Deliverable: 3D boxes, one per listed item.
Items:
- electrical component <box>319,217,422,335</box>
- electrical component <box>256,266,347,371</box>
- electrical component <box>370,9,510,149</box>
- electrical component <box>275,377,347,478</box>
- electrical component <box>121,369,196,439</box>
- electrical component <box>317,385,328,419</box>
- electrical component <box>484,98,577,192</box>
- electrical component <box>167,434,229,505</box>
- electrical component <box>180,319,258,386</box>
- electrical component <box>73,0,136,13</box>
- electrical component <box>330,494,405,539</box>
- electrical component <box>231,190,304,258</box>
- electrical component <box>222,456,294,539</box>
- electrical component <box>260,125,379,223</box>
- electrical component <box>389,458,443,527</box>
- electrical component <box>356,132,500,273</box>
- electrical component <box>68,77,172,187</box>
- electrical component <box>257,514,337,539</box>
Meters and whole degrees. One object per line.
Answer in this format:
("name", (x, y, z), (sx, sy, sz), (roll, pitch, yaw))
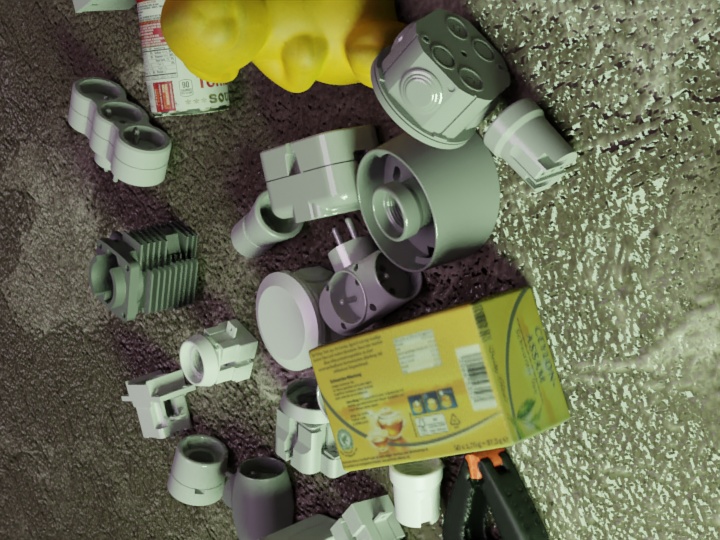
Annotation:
("electrical component", (0.000, 0.000, 0.807), (0.077, 0.044, 0.079), (-35, 74, 49))
("electrical component", (-0.043, 0.037, 0.864), (0.080, 0.051, 0.080), (18, 115, 45))
("electrical component", (0.051, -0.121, 0.684), (0.051, 0.080, 0.080), (-44, 68, 41))
("electrical component", (-0.037, 0.125, 0.879), (0.078, 0.058, 0.057), (28, 124, 42))
("electrical component", (-0.202, 0.137, 1.088), (0.081, 0.042, 0.063), (-7, 97, 51))
("electrical component", (-0.004, 0.095, 0.840), (0.040, 0.046, 0.040), (18, 115, 46))
("electrical component", (0.106, -0.076, 0.664), (0.046, 0.040, 0.040), (50, 135, 19))
("electrical component", (-0.156, 0.192, 1.043), (0.055, 0.055, 0.047), (36, 123, 38))
("electrical component", (-0.129, 0.077, 0.973), (0.048, 0.055, 0.066), (41, 130, 34))
("electrical component", (-0.226, -0.318, 0.963), (0.089, 0.062, 0.150), (-13, 91, 51))
("electrical component", (0.011, 0.218, 0.861), (0.055, 0.048, 0.066), (62, 139, 28))
("electrical component", (-0.080, -0.036, 0.895), (0.065, 0.044, 0.044), (-34, 75, 54))
("electrical component", (-0.100, 0.209, 0.990), (0.079, 0.043, 0.077), (20, 116, 45))
("electrical component", (-0.027, -0.070, 0.810), (0.095, 0.054, 0.059), (-8, 95, 50))
("electrical component", (0.043, 0.165, 0.812), (0.040, 0.040, 0.046), (21, 122, 45))
("electrical component", (0.045, -0.050, 0.743), (0.099, 0.064, 0.099), (39, 142, 40))
("electrical component", (-0.236, -0.121, 1.042), (0.138, 0.052, 0.073), (45, 132, 32))
("electrical component", (-0.053, 0.252, 0.905), (0.061, 0.096, 0.061), (6, 105, 49))
